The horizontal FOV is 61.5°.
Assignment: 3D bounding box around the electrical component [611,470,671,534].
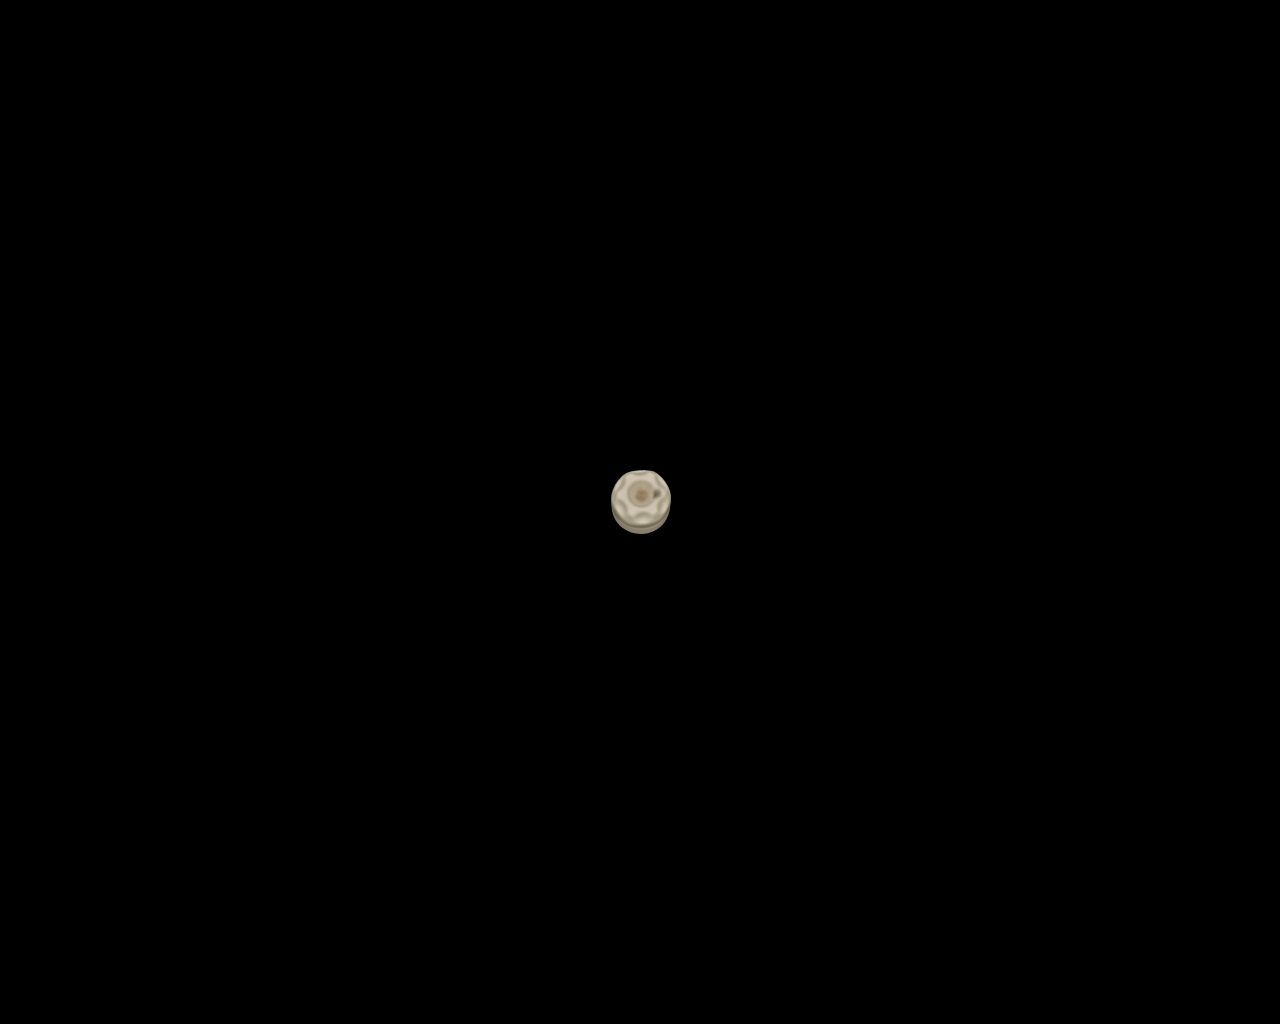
[{"bbox_3d":[0.001,-0.003,0.650,0.035,0.035,0.061,0,-16,0],"label":"electrical component"}]
